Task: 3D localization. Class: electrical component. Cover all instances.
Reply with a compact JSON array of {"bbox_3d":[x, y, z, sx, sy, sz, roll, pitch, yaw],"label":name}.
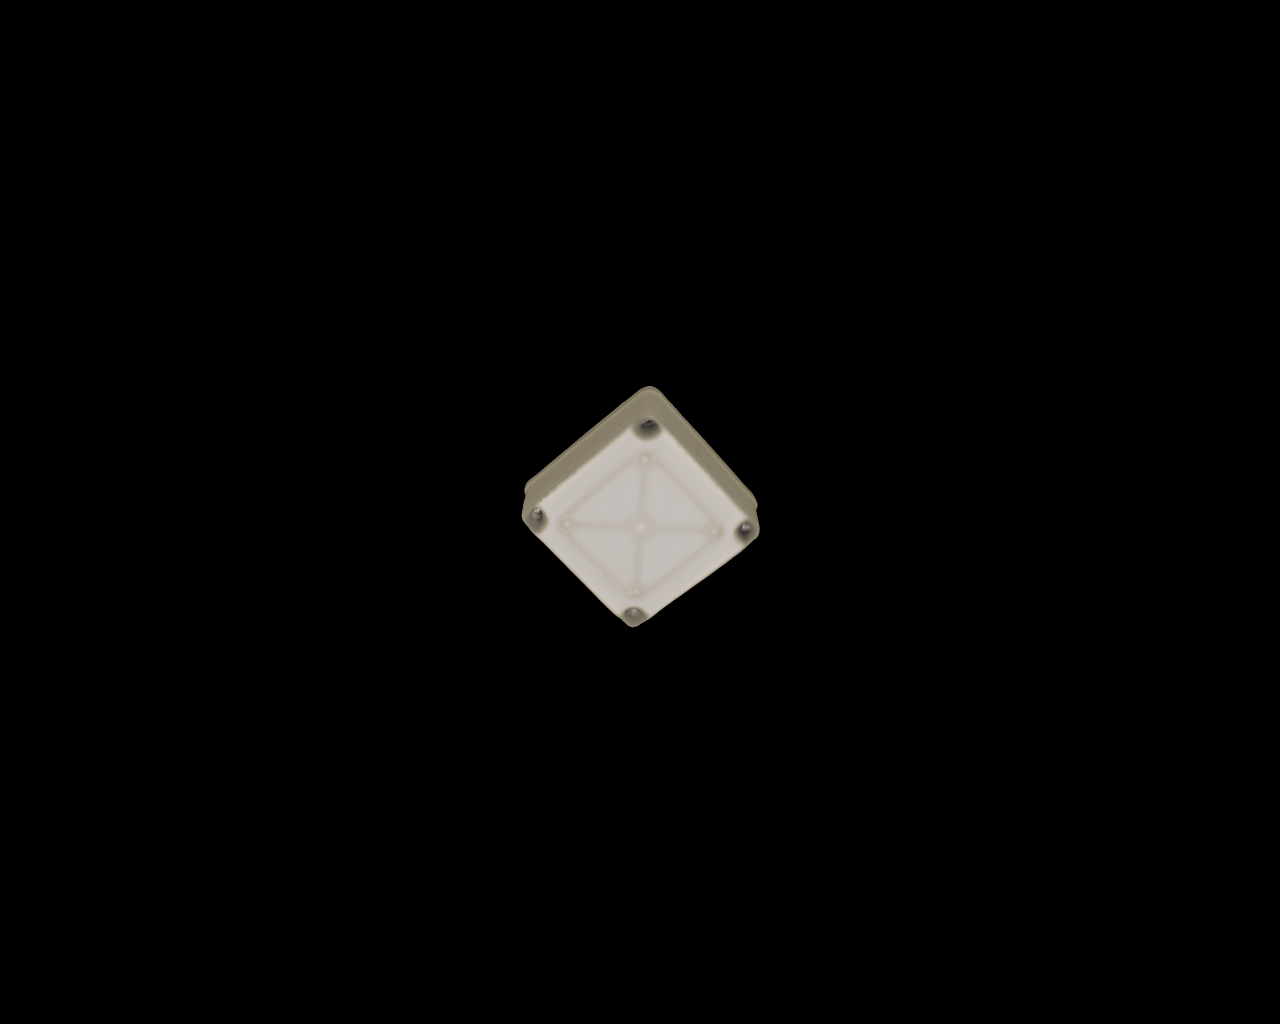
[{"bbox_3d":[0.001,-0.003,0.650,0.108,0.108,0.056,-38,20,16],"label":"electrical component"}]
